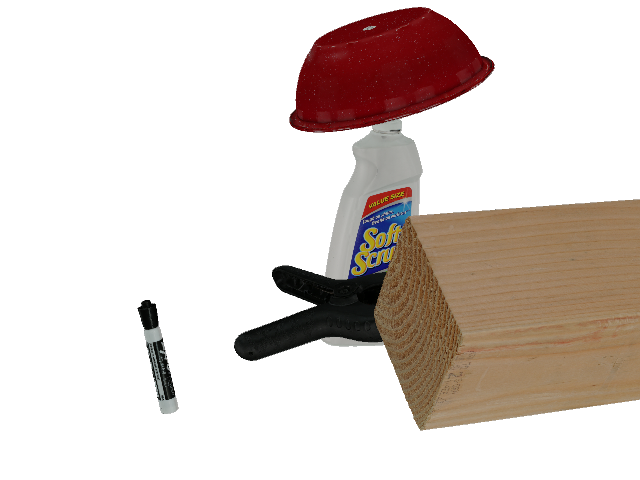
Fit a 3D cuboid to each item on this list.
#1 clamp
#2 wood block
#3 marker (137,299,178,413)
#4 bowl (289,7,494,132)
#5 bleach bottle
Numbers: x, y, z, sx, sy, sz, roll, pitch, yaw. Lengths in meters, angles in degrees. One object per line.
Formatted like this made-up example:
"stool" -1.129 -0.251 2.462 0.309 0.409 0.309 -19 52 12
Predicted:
"clamp" 0.014 0.061 0.873 0.172 0.039 0.120 -1 37 28
"wood block" 0.148 0.040 0.629 0.205 0.091 0.090 -5 -43 -19
"marker" -0.167 0.119 1.096 0.020 0.121 0.020 -10 13 2
"bowl" 0.046 -0.136 0.808 0.162 0.055 0.162 -16 20 6
"bleach bottle" 0.054 -0.014 1.145 0.102 0.251 0.068 0 18 -13
